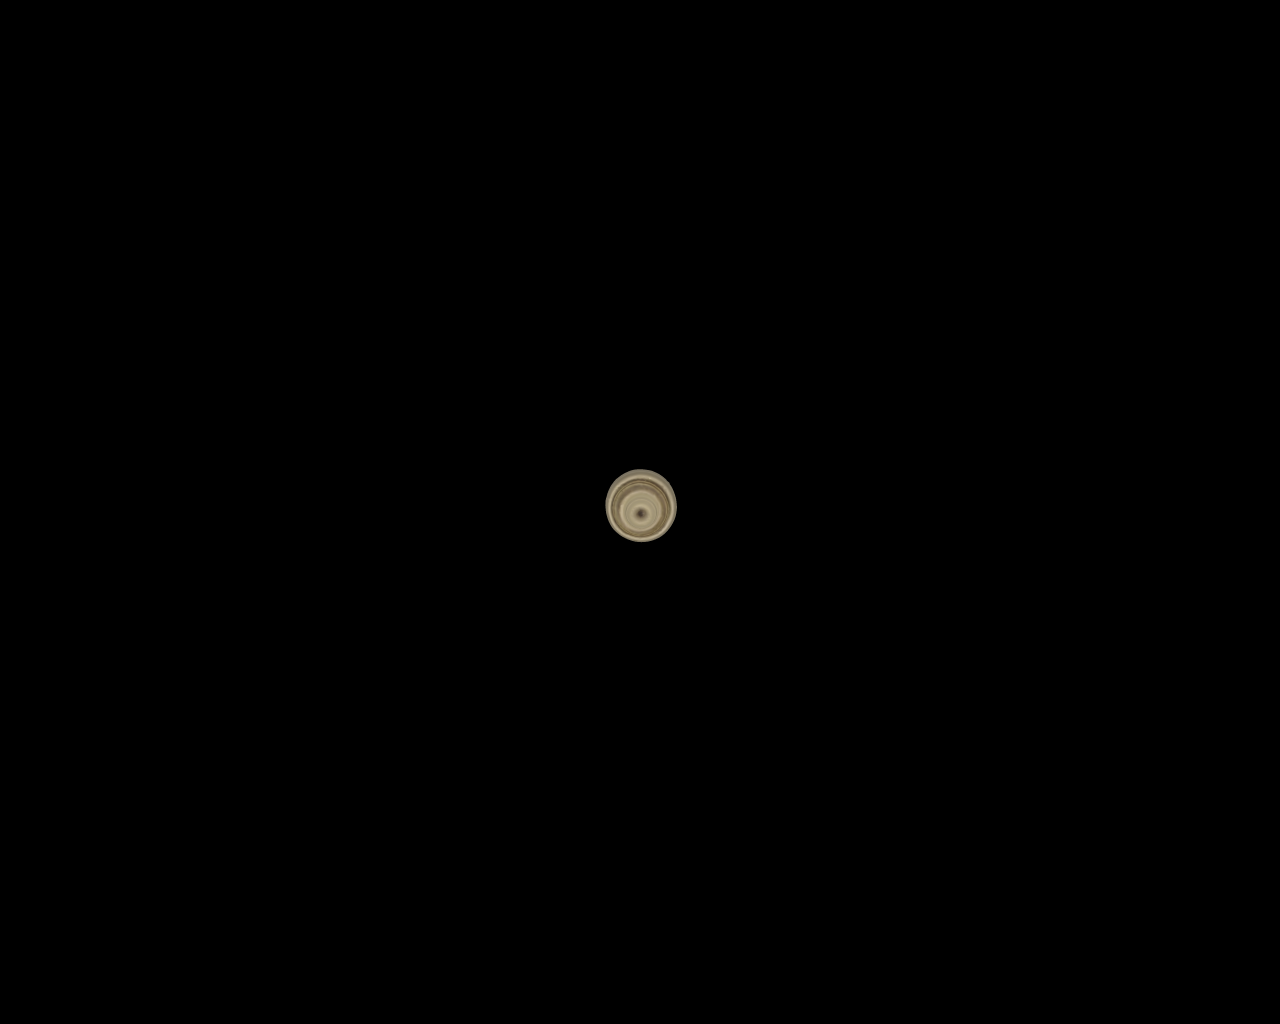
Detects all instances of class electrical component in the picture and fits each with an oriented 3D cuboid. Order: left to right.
[{"bbox_3d":[0.001,-0.003,0.650,0.043,0.043,0.062,0,8,0],"label":"electrical component"}]
